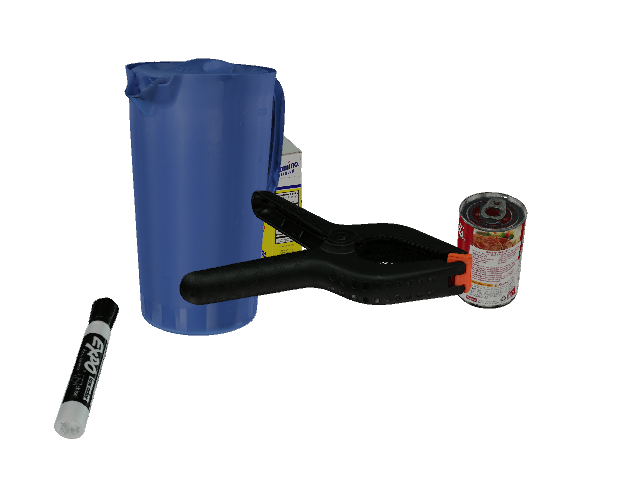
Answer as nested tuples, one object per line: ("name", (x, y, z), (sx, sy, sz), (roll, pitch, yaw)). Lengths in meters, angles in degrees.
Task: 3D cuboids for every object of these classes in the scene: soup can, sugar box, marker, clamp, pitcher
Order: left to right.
("marker", (-0.152, 0.080, 0.703), (0.020, 0.020, 0.121), (0, 37, 3))
("pitcher", (-0.102, -0.044, 0.980), (0.149, 0.243, 0.145), (0, 14, -8))
("sugar box", (-0.056, -0.038, 1.296), (0.048, 0.176, 0.093), (-11, 26, -18))
("clamp", (0.013, 0.007, 0.827), (0.210, 0.036, 0.164), (3, 29, 10))
("soup can", (0.174, 0.011, 1.097), (0.068, 0.102, 0.068), (-1, 36, 1))
